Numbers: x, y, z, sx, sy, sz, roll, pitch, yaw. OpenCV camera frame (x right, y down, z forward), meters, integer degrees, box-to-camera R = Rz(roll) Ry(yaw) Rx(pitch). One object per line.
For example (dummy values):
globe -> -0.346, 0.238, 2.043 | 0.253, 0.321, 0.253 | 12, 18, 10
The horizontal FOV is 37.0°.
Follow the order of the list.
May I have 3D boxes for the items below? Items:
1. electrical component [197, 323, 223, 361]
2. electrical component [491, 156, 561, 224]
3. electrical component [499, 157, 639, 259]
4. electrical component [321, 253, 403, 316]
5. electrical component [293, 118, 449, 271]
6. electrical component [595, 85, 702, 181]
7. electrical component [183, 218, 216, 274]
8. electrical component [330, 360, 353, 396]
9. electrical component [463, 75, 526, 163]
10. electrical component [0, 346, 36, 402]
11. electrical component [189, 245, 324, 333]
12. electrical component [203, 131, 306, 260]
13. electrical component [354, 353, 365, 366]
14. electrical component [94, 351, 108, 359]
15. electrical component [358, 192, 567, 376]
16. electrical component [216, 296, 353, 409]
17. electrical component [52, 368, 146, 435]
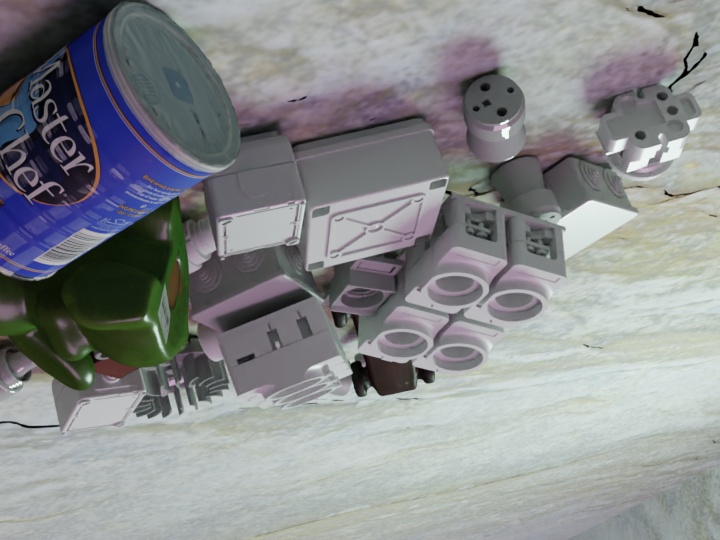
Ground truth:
electrical component -> -0.113, 0.054, 0.992 | 0.078, 0.040, 0.040 | -24, 157, 13
electrical component -> 0.141, -0.061, 0.908 | 0.045, 0.055, 0.045 | -16, 157, -7
electrical component -> 0.186, -0.055, 0.966 | 0.100, 0.048, 0.100 | -35, 152, 34
electrical component -> 0.000, 0.000, 0.925 | 0.042, 0.063, 0.081 | 10, 147, -23
electrical component -> 0.003, -0.055, 0.815 | 0.109, 0.056, 0.108 | -14, 157, -11
electrical component -> 0.230, -0.108, 0.870 | 0.078, 0.058, 0.057 | -16, 154, -5
electrical component -> -0.131, -0.019, 0.815 | 0.078, 0.040, 0.040 | -25, 156, 14
electrical component -> -0.046, 0.117, 1.185 | 0.065, 0.044, 0.044 | 4, 148, -34
electrical component -> 0.098, -0.110, 0.780 | 0.045, 0.045, 0.055 | -19, 157, 1
electrical component -> -0.301, 0.085, 0.915 | 0.062, 0.043, 0.043 | -26, 156, 14
electrical component -> -0.091, 0.012, 0.904 | 0.100, 0.048, 0.100 | -25, 157, 13
electrical component -> -0.077, -0.052, 0.764 | 0.062, 0.061, 0.096 | -12, 163, -11
electrical component -> 0.023, 0.088, 1.169 | 0.062, 0.043, 0.043 | -28, 156, 23
electrical component -> -0.209, 0.040, 0.858 | 0.048, 0.062, 0.048 | -16, 157, -7
electrical component -> 0.082, 0.023, 0.920 | 0.105, 0.060, 0.186 | 15, 144, -19
electrical component -> -0.061, 0.079, 0.939 | 0.089, 0.061, 0.150 | -22, 168, -1
electrical component -> -0.237, 0.101, 0.975 | 0.062, 0.061, 0.096 | -4, 153, -31
